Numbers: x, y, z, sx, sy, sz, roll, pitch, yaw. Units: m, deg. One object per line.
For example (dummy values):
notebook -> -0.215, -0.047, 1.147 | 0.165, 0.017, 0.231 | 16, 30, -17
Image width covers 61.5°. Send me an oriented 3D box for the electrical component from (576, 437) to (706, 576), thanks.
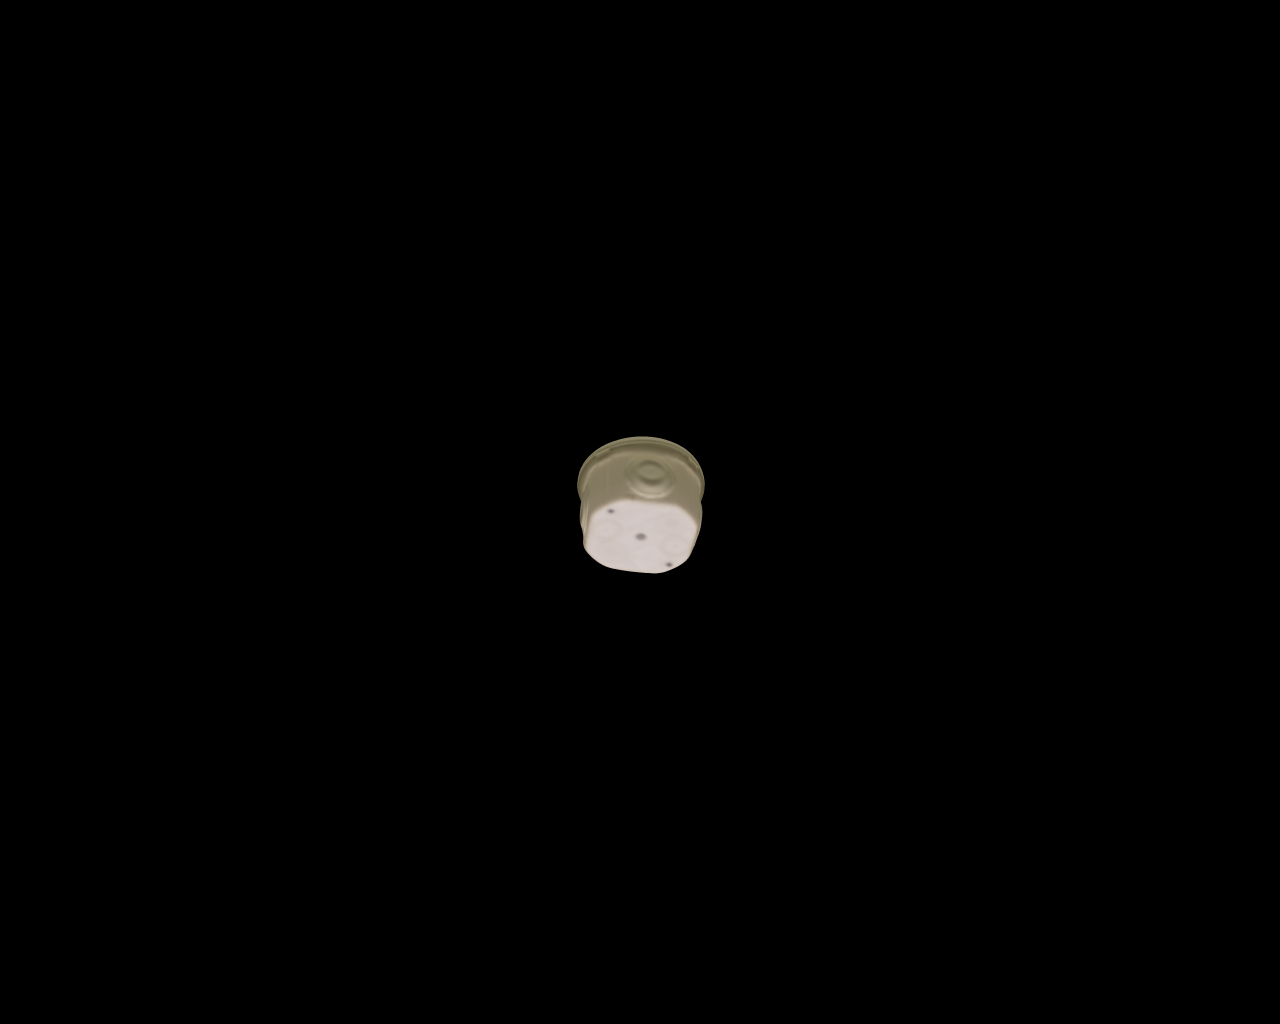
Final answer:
electrical component -> 0.001, -0.003, 0.650 | 0.080, 0.051, 0.080 | 0, -43, 0
